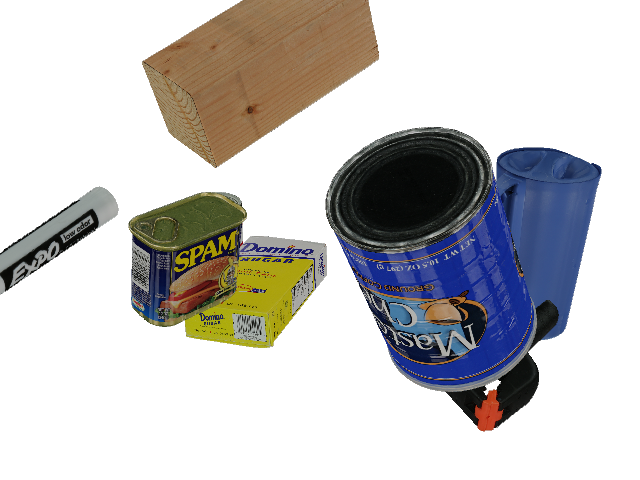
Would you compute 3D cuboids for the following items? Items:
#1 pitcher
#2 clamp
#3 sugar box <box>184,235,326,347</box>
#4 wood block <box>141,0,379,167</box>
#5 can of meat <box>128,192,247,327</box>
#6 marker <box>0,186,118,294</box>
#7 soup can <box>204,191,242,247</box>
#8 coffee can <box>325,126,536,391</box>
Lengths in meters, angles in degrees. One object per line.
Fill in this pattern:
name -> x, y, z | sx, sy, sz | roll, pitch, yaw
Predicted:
pitcher -> 0.279, 0.008, 1.413 | 0.149, 0.243, 0.145 | 5, 24, 5
clamp -> 0.146, 0.091, 0.869 | 0.120, 0.039, 0.171 | -3, 33, 0
sugar box -> -0.063, 0.048, 1.109 | 0.093, 0.048, 0.176 | 6, 27, 17
wood block -> -0.053, -0.174, 1.031 | 0.205, 0.091, 0.090 | -36, 47, -19
can of meat -> -0.115, 0.016, 0.919 | 0.058, 0.084, 0.101 | 31, 39, 33
marker -> -0.151, 0.009, 0.538 | 0.020, 0.020, 0.120 | 0, 30, 43
soup can -> -0.127, 0.000, 1.294 | 0.068, 0.102, 0.068 | 0, 26, 0
coffee can -> 0.073, 0.014, 0.674 | 0.103, 0.102, 0.140 | 0, -42, 25
